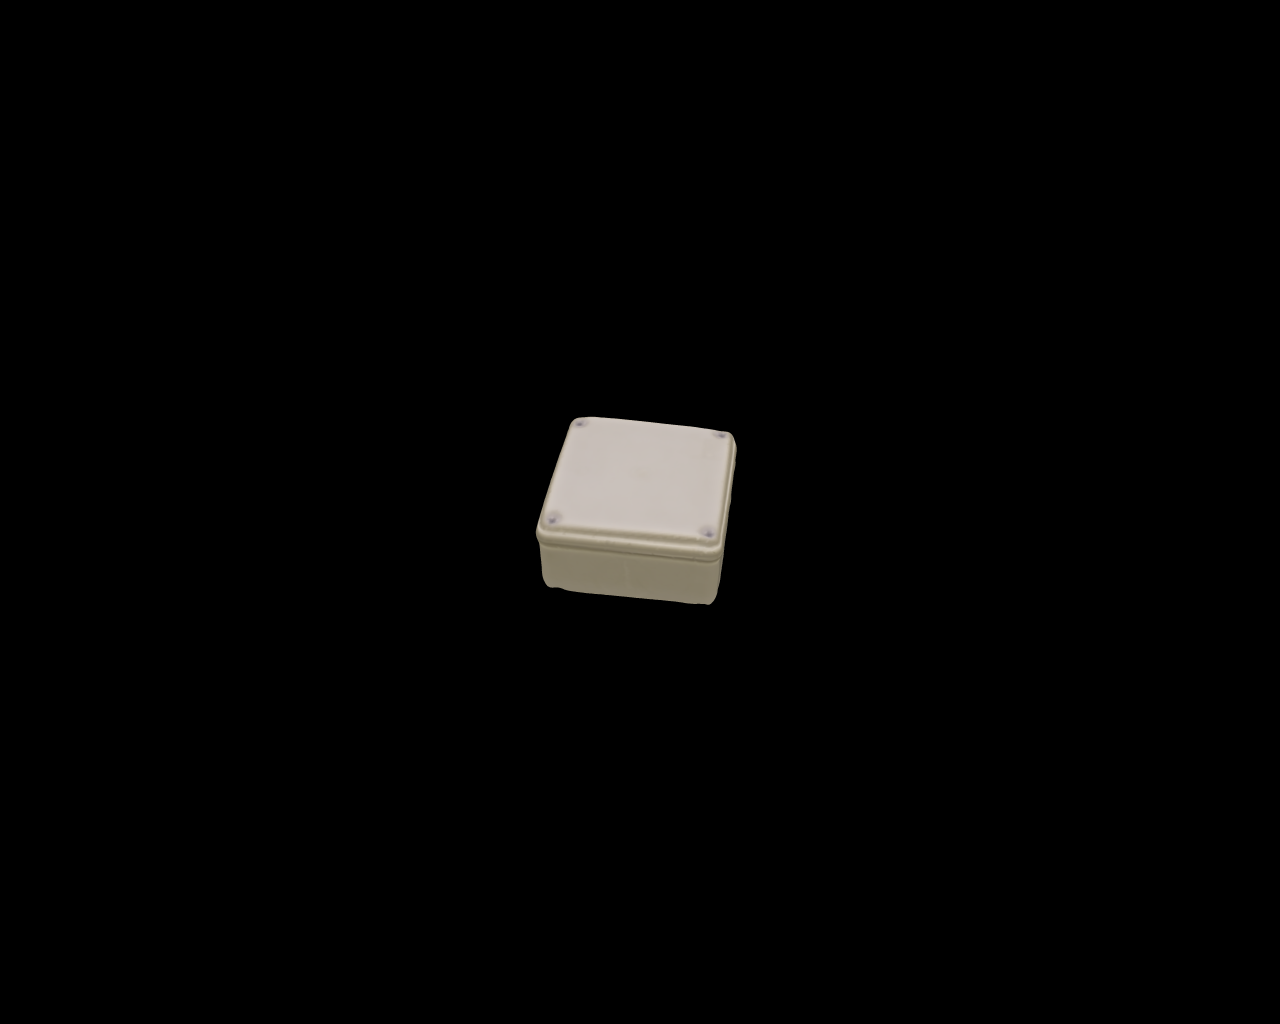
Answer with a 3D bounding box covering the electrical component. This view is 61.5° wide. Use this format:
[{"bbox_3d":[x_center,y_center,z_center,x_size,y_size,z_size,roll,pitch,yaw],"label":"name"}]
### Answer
[{"bbox_3d":[0.001,-0.003,0.650,0.109,0.056,0.109,6,43,7],"label":"electrical component"}]
